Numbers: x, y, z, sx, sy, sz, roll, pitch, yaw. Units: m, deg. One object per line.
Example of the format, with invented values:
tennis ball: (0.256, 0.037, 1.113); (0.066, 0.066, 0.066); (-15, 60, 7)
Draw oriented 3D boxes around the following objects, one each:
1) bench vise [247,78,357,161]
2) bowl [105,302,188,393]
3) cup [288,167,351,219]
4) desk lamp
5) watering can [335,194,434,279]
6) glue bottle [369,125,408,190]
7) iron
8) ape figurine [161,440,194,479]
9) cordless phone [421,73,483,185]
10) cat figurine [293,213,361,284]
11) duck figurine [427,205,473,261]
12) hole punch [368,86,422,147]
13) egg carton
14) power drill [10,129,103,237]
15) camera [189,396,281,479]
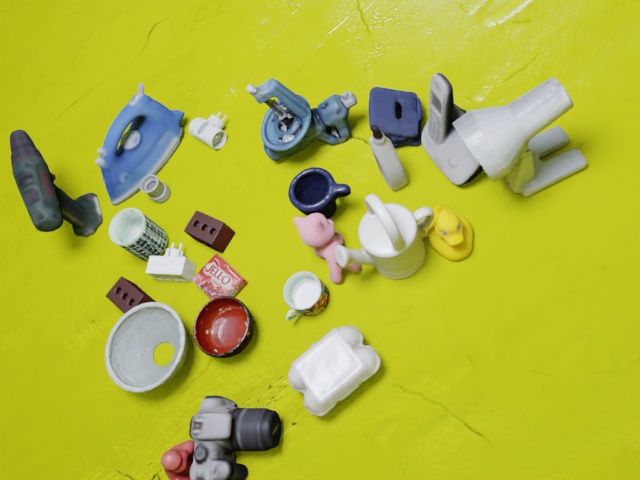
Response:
bench vise: (-0.043, -0.259, 1.110); (0.207, 0.220, 0.121); (-36, 61, 1)
bowl: (-0.312, 0.206, 1.076); (0.167, 0.075, 0.167); (-7, 65, 15)
cup: (0.009, -0.079, 1.085); (0.117, 0.095, 0.092); (-2, 67, 17)
desk lamp: (0.333, -0.165, 0.950); (0.203, 0.214, 0.117); (-27, 62, 5)
watering can: (0.110, -0.006, 0.963); (0.100, 0.194, 0.173); (37, 82, 28)
glue bottle: (0.116, -0.159, 1.041); (0.037, 0.173, 0.078); (-31, 61, 3)
iron: (-0.417, -0.212, 1.255); (0.118, 0.142, 0.258); (24, 76, 26)
ape figurine: (-0.236, 0.376, 0.966); (0.076, 0.092, 0.078); (16, 73, 24)
cordless phone: (0.236, -0.197, 1.012); (0.094, 0.185, 0.147); (-35, 61, 1)
cat figurine: (0.010, 0.004, 1.036); (0.067, 0.118, 0.127); (-36, 61, 1)
duck figurine: (0.223, -0.023, 0.996); (0.077, 0.086, 0.104); (-24, 62, 7)
hole punch: (0.148, -0.243, 1.115); (0.101, 0.091, 0.108); (-5, 66, 16)
egg carton: (0.022, 0.217, 0.965); (0.150, 0.069, 0.107); (-40, 61, -2)
power drill: (-0.562, -0.101, 1.215); (0.075, 0.209, 0.229); (-29, 62, 4)
camera: (-0.141, 0.331, 0.950); (0.136, 0.101, 0.143); (-6, 66, 16)
